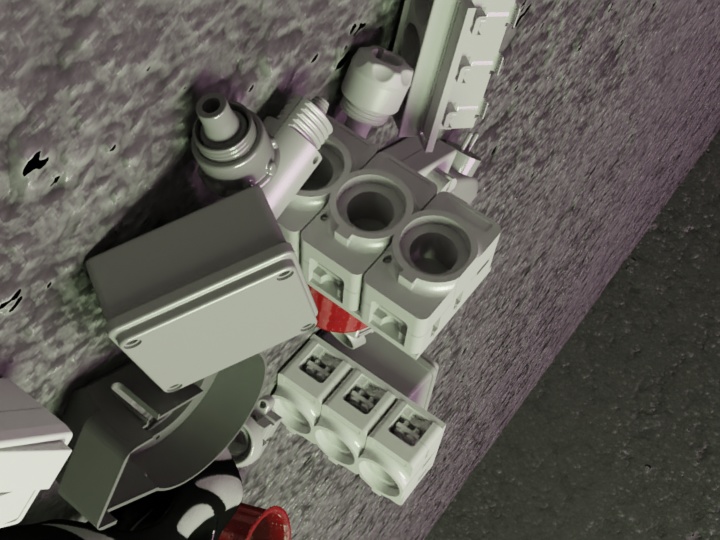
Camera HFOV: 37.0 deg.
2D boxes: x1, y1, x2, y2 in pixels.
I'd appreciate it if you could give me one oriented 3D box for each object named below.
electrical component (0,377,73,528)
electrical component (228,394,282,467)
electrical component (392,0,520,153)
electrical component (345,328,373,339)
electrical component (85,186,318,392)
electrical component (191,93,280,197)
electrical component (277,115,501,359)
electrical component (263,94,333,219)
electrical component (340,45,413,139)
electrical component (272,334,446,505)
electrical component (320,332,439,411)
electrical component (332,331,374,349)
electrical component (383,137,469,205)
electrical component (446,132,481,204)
[{"bbox_3d":[-0.194,0.096,0.547,0.061,0.061,0.096,-58,163,6],"label":"electrical component"},{"bbox_3d":[-0.100,0.140,0.913,0.066,0.048,0.055,-60,170,12],"label":"electrical component"},{"bbox_3d":[0.061,-0.154,0.746,0.063,0.078,0.121,-5,140,-18],"label":"electrical component"},{"bbox_3d":[0.000,0.000,0.911,0.062,0.061,0.096,-19,132,-63],"label":"electrical component"},{"bbox_3d":[-0.088,0.014,0.626,0.109,0.056,0.108,-24,158,-4],"label":"electrical component"},{"bbox_3d":[-0.073,-0.073,0.595,0.048,0.048,0.062,-51,155,-16],"label":"electrical component"},{"bbox_3d":[0.006,-0.027,0.711,0.089,0.150,0.061,-48,162,-26],"label":"electrical component"},{"bbox_3d":[-0.047,-0.074,0.665,0.081,0.043,0.043,-54,163,-8],"label":"electrical component"},{"bbox_3d":[0.007,-0.117,0.731,0.043,0.043,0.062,-31,151,-55],"label":"electrical component"},{"bbox_3d":[-0.005,0.142,0.995,0.061,0.150,0.089,-47,161,-30],"label":"electrical component"},{"bbox_3d":[0.015,0.105,1.054,0.056,0.109,0.108,-44,159,-28],"label":"electrical component"},{"bbox_3d":[-0.001,0.039,0.982,0.055,0.048,0.066,-45,-162,-15],"label":"electrical component"},{"bbox_3d":[0.055,-0.069,0.896,0.083,0.076,0.047,-34,153,-51],"label":"electrical component"},{"bbox_3d":[0.086,-0.092,0.991,0.079,0.044,0.077,-61,163,16],"label":"electrical component"}]
